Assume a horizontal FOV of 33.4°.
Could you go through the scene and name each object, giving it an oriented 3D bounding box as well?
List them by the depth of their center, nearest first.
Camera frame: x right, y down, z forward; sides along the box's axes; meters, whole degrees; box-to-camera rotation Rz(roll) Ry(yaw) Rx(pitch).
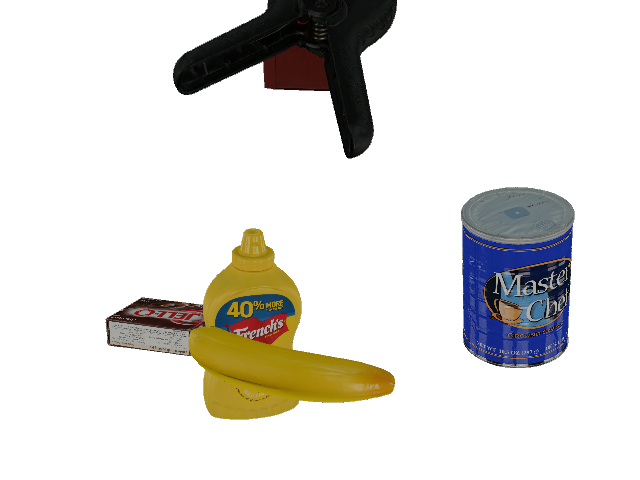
[{"bbox_3d":[0.005,-0.122,0.639,0.120,0.171,0.039,32,-28,7],"label":"clamp"},{"bbox_3d":[-0.039,0.094,0.836,0.198,0.037,0.069,13,25,36],"label":"banana"},{"bbox_3d":[0.185,0.034,1.010,0.103,0.140,0.103,-4,29,2],"label":"coffee can"},{"bbox_3d":[-0.067,0.080,1.046,0.096,0.192,0.058,-4,22,-13],"label":"mustard bottle"},{"bbox_3d":[-0.019,-0.189,1.158,0.078,0.051,0.053,0,11,-16],"label":"foam brick"},{"bbox_3d":[-0.185,0.102,1.273,0.114,0.039,0.090,3,14,19],"label":"pudding box"}]
